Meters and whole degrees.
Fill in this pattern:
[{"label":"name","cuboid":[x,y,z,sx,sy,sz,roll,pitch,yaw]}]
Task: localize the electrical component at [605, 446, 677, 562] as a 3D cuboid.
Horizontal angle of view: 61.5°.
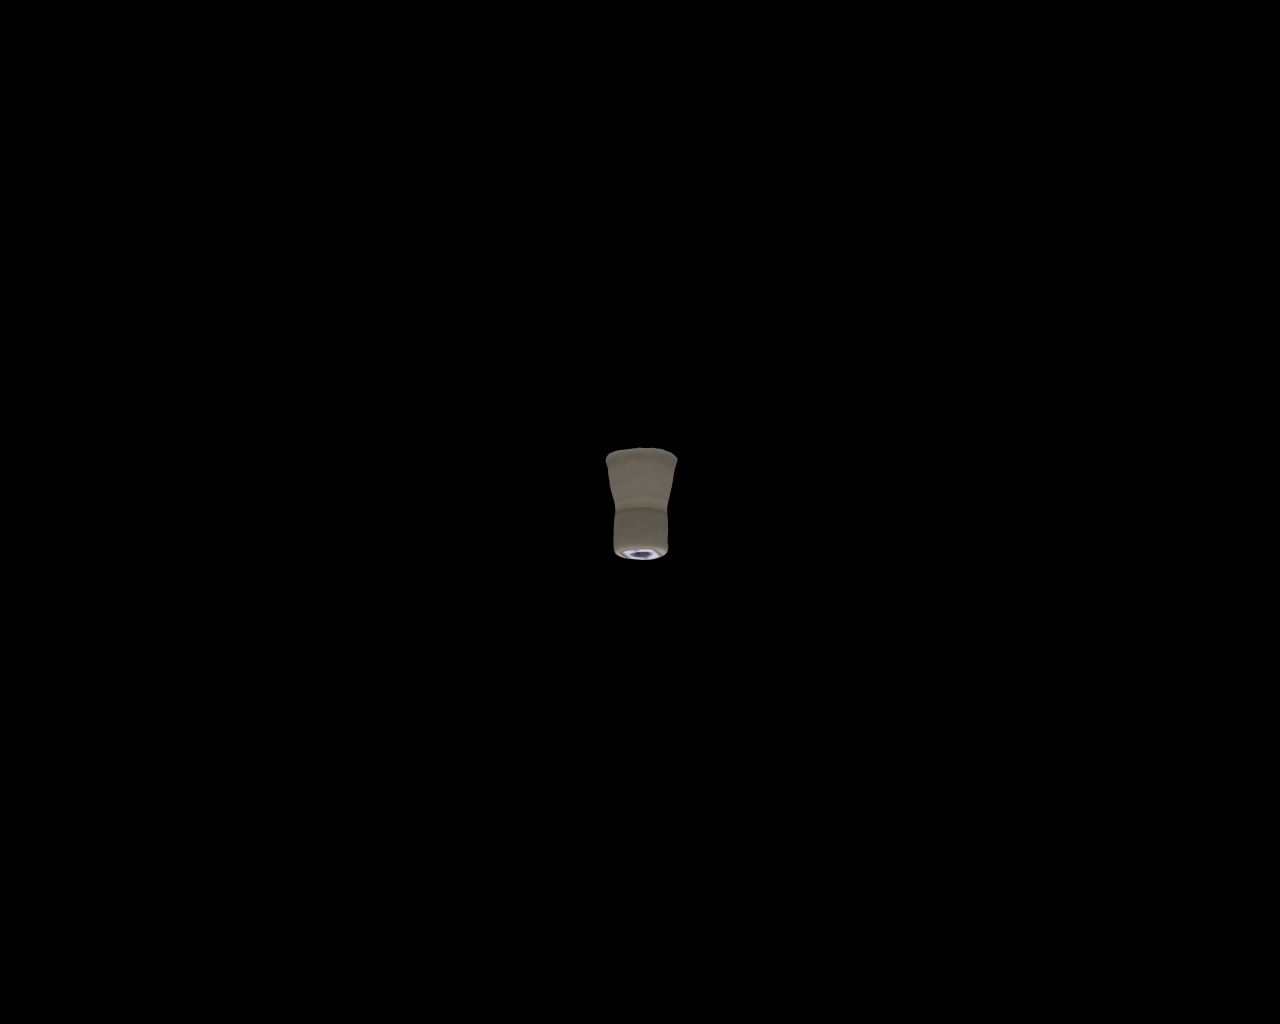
[{"label":"electrical component","cuboid":[0.001,-0.003,0.650,0.044,0.065,0.044,0,-16,0]}]
